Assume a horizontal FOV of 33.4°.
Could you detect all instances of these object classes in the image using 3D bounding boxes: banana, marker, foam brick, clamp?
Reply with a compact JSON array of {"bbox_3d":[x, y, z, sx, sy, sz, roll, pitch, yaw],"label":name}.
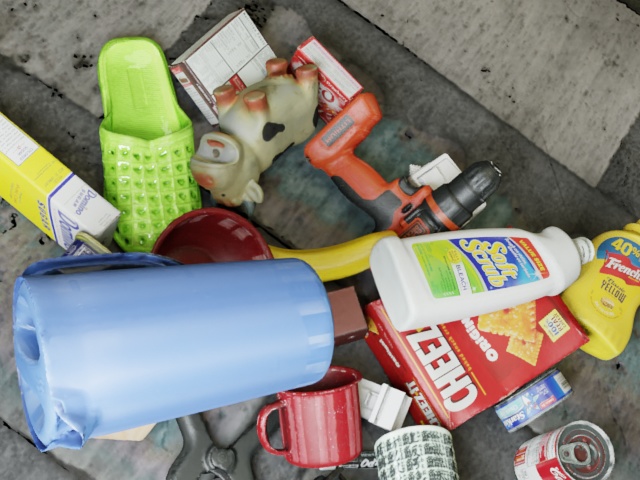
[{"bbox_3d":[-0.014,0.017,1.172,0.197,0.070,0.037,4,32,-5],"label":"banana"},{"bbox_3d":[0.057,0.235,1.137,0.121,0.020,0.020,3,68,-18],"label":"marker"},{"bbox_3d":[0.006,0.088,1.152,0.078,0.053,0.051,-15,75,-9],"label":"foam brick"},{"bbox_3d":[-0.113,0.215,1.077,0.164,0.036,0.210,23,63,-13],"label":"clamp"}]

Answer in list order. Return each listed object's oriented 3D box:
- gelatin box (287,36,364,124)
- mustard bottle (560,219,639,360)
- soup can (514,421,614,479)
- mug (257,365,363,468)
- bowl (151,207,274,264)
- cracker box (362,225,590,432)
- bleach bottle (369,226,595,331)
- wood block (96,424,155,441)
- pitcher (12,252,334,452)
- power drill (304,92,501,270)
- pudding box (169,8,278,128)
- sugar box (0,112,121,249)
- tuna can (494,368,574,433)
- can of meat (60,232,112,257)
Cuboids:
[{"bbox_3d":[0.001,-0.185,1.258,0.089,0.073,0.030,45,62,3],"label":"gelatin box"},{"bbox_3d":[0.357,0.046,1.292,0.096,0.058,0.191,36,62,2],"label":"mustard bottle"},{"bbox_3d":[0.262,0.240,1.156,0.068,0.102,0.068,7,67,-16],"label":"soup can"},{"bbox_3d":[-0.010,0.181,1.070,0.117,0.093,0.081,-12,101,-33],"label":"mug"},{"bbox_3d":[-0.123,0.048,1.114,0.161,0.055,0.162,4,83,-37],"label":"bowl"},{"bbox_3d":[0.171,0.101,1.200,0.213,0.072,0.164,-27,78,-25],"label":"cracker box"},{"bbox_3d":[0.186,0.026,1.161,0.250,0.068,0.102,-12,70,-23],"label":"bleach bottle"},{"bbox_3d":[-0.189,0.121,0.995,0.090,0.206,0.091,6,67,-17],"label":"wood block"},{"bbox_3d":[-0.120,0.073,0.856,0.242,0.145,0.149,-7,86,-25],"label":"pitcher"},{"bbox_3d":[0.086,-0.074,1.204,0.184,0.057,0.188,-41,77,15],"label":"power drill"},{"bbox_3d":[-0.105,-0.199,1.232,0.113,0.039,0.090,-47,111,-30],"label":"pudding box"},{"bbox_3d":[-0.289,-0.054,1.097,0.176,0.093,0.048,42,63,2],"label":"sugar box"},{"bbox_3d":[0.237,0.177,1.183,0.086,0.086,0.034,-27,78,-26],"label":"tuna can"},{"bbox_3d":[-0.249,0.051,1.064,0.057,0.102,0.083,38,64,-3],"label":"can of meat"}]
